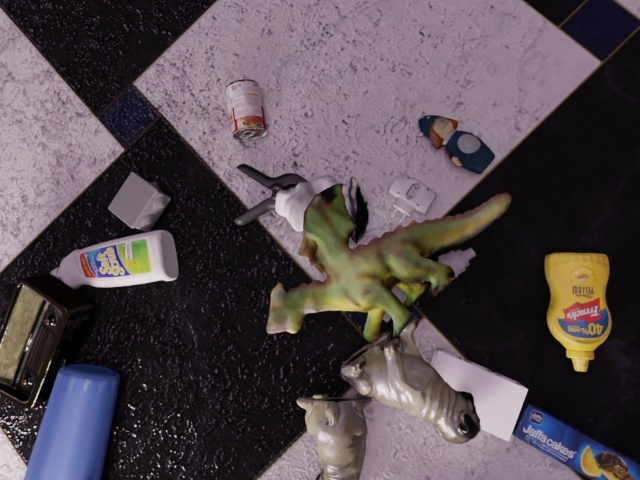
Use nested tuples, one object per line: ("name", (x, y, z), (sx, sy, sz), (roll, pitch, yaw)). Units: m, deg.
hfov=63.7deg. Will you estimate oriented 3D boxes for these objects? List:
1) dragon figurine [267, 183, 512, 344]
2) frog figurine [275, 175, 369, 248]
("dragon figurine", (0.078, 0.011, 0.813), (0.243, 0.411, 0.122), (43, -1, 6))
("frog figurine", (0.003, -0.047, 0.933), (0.159, 0.137, 0.123), (-2, 8, 24))
